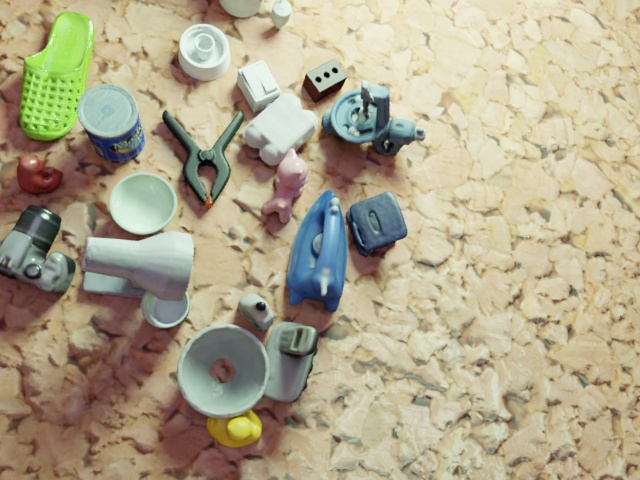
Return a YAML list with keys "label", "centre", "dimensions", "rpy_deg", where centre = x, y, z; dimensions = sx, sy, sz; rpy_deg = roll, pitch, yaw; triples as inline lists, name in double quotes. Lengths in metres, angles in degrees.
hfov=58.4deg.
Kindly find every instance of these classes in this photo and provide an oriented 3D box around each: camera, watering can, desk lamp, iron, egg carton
- label: "camera"
  centre: [-0.509, 0.012, 1.028]
  dimensions: [0.143, 0.100, 0.137]
  rpy_deg: [22, 75, -6]
- label: "watering can"
  centre: [-0.149, -0.555, 1.173]
  dimensions: [0.173, 0.194, 0.101]
  rpy_deg: [-8, 80, -13]
- label: "desk lamp"
  centre: [-0.322, 0.047, 1.001]
  dimensions: [0.203, 0.213, 0.118]
  rpy_deg: [6, 77, -10]
- label: "iron"
  centre: [0.010, 0.004, 1.116]
  dimensions: [0.119, 0.141, 0.258]
  rpy_deg: [10, 77, -9]
- label: "egg carton"
  centre: [-0.080, -0.228, 1.184]
  dimensions: [0.107, 0.069, 0.150]
  rpy_deg: [44, 74, 0]

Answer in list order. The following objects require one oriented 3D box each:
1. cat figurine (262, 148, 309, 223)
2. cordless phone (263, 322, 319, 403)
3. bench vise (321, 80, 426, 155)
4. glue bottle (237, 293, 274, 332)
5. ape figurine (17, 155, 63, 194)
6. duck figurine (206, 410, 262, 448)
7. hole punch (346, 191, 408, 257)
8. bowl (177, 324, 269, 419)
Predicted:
- label: "cat figurine"
  centre: [-0.062, -0.110, 1.138]
  dimensions: [0.067, 0.117, 0.128]
  rpy_deg: [22, 75, -6]
- label: "cordless phone"
  centre: [-0.051, 0.220, 1.036]
  dimensions: [0.094, 0.185, 0.148]
  rpy_deg: [15, 76, -8]
- label: "bench vise"
  centre: [0.120, -0.258, 1.153]
  dimensions: [0.207, 0.219, 0.121]
  rpy_deg: [-4, 79, -12]
- label: "glue bottle"
  centre: [-0.113, 0.129, 1.049]
  dimensions: [0.037, 0.173, 0.078]
  rpy_deg: [-41, 88, -16]
- label: "ape figurine"
  centre: [-0.527, -0.127, 1.058]
  dimensions: [0.076, 0.092, 0.078]
  rpy_deg: [-37, 88, -16]
- label: "duck figurine"
  centre: [-0.154, 0.341, 1.041]
  dimensions: [0.104, 0.086, 0.077]
  rpy_deg: [16, 76, -8]
- label: "hole punch"
  centre: [0.115, -0.033, 1.172]
  dimensions: [0.101, 0.091, 0.108]
  rpy_deg: [-19, 83, -15]
- label: "bowl"
  centre: [-0.179, 0.242, 1.062]
  dimensions: [0.167, 0.074, 0.167]
  rpy_deg: [2, 78, -11]
